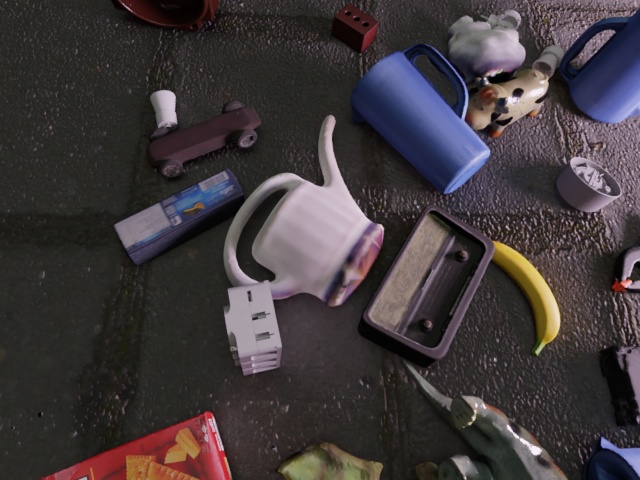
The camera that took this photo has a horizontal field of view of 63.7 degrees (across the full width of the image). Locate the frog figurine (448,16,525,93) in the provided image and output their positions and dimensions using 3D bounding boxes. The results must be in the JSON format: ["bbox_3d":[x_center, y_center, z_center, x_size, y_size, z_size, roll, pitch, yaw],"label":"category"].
[{"bbox_3d":[0.314,-0.375,0.993,0.137,0.122,0.161,-15,78,10],"label":"frog figurine"}]

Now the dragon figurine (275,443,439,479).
[{"bbox_3d":[0.009,0.379,0.619,0.411,0.119,0.248,-6,59,-17],"label":"dragon figurine"}]

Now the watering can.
[{"bbox_3d":[0.002,-0.041,0.817,0.225,0.102,0.353,31,67,9],"label":"watering can"}]
